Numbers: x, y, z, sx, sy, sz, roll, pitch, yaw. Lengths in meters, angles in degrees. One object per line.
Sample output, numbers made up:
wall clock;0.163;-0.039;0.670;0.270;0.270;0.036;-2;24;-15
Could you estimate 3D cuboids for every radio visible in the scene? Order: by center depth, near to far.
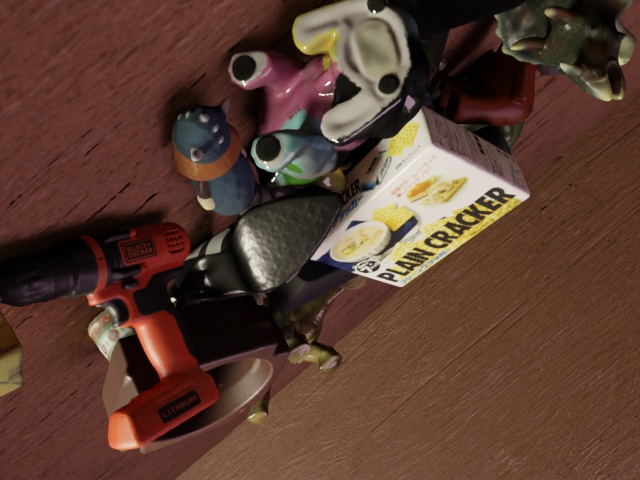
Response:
radio;-0.002;-0.002;0.741;0.229;0.131;0.073;-22;157;-50

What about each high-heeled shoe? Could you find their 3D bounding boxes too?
high-heeled shoe;-0.071;0.005;0.613;0.249;0.086;0.145;-27;-171;16

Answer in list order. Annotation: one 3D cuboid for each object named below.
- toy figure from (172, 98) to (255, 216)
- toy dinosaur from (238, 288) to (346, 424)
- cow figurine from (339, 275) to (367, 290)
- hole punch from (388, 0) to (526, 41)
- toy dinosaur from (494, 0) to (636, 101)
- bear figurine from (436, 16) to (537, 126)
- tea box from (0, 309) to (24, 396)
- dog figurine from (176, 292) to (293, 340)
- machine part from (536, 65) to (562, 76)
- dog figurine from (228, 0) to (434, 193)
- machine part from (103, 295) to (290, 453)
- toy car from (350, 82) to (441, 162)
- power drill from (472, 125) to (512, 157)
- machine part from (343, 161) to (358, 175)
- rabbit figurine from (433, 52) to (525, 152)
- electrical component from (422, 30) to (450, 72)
toy figure;-0.094;-0.069;0.472;0.058;0.064;0.154;-3;158;4
toy dinosaur;-0.055;0.151;0.927;0.471;0.199;0.105;-37;132;0
cow figurine;-0.009;0.036;0.821;0.195;0.127;0.085;12;141;-33
hole punch;0.099;-0.232;0.448;0.116;0.092;0.142;-13;-179;27
toy dinosaur;0.302;-0.318;0.535;0.131;0.192;0.404;17;-92;69
bear figurine;0.235;-0.247;0.677;0.120;0.132;0.195;-89;-177;-57
tea box;-0.301;0.087;0.351;0.169;0.098;0.068;-25;158;-39
dog figurine;-0.158;0.109;0.804;0.172;0.121;0.190;-37;146;30
machine part;0.387;-0.332;0.825;0.079;0.079;0.243;-37;165;-11
dog figurine;0.011;-0.110;0.501;0.192;0.108;0.219;-24;172;9
machine part;-0.153;0.163;0.663;0.201;0.087;0.201;-9;144;-37
toy car;0.087;-0.131;0.643;0.109;0.103;0.161;-34;162;-16
power drill;0.154;-0.078;0.763;0.232;0.086;0.207;-27;165;20
machine part;0.090;-0.118;0.770;0.139;0.039;0.084;-37;-164;-36
rabbit figurine;0.245;-0.194;0.822;0.170;0.121;0.159;-2;138;-43
electrical component;0.119;-0.217;0.572;0.094;0.021;0.063;11;96;-60
